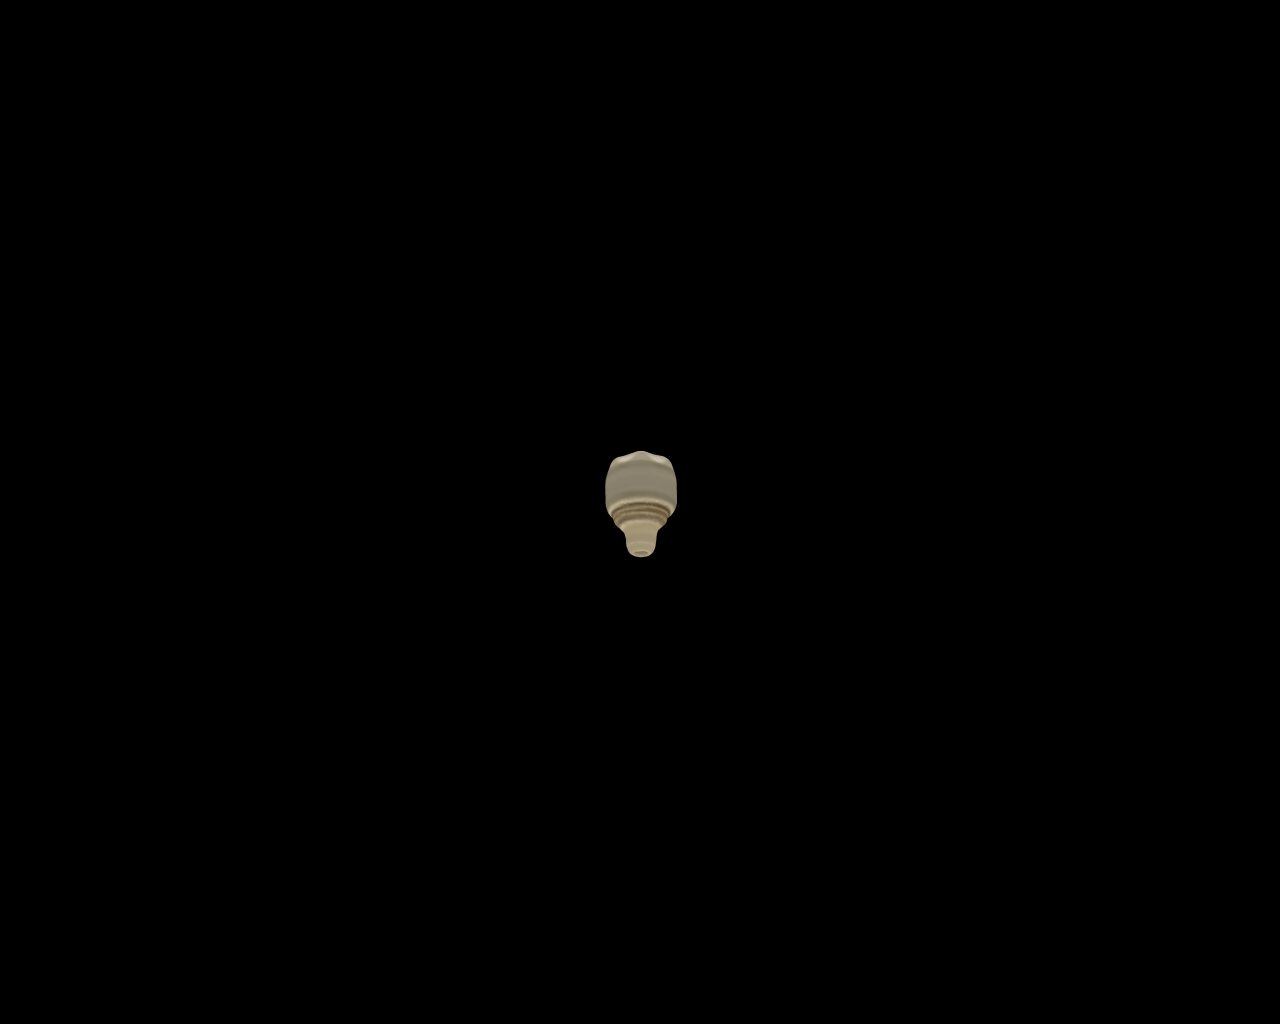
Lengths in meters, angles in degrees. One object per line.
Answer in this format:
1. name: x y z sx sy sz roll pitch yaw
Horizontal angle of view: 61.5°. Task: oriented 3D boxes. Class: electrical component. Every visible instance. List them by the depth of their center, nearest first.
1. electrical component: 0.001 -0.003 0.650 0.043 0.062 0.043 0 -23 0
